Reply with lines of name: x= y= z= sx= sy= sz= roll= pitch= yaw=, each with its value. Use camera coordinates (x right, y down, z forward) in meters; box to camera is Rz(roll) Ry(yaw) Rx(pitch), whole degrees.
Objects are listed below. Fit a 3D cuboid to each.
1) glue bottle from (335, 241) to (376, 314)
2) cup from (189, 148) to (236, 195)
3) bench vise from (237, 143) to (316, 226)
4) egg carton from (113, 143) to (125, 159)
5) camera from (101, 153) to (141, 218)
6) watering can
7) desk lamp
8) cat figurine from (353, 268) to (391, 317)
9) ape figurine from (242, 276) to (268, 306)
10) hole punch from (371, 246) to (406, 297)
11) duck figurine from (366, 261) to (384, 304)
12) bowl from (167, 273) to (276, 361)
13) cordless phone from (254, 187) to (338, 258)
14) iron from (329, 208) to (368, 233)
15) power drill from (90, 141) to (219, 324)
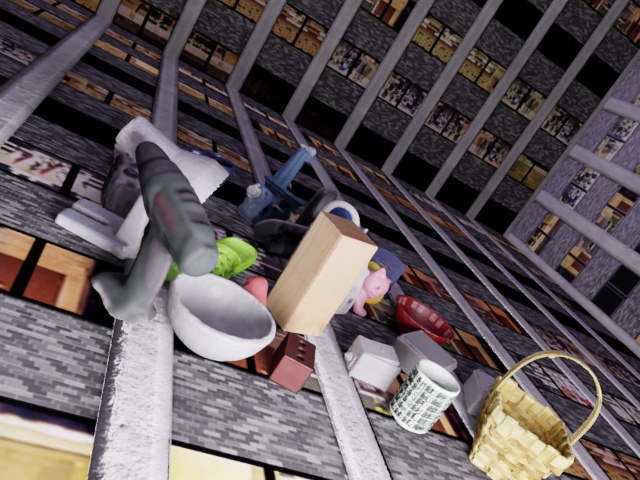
glue bottle: x=0.066 y=0.075 z=1.174 sx=0.078 sy=0.173 sz=0.037 roll=14 pitch=24 yaw=-45
cup: x=-0.272 y=-0.160 z=1.368 sx=0.118 sy=0.095 sz=0.091 roll=23 pitch=19 yaw=-27
bench vise: x=-0.088 y=-0.130 z=1.392 sx=0.121 sy=0.219 sz=0.208 roll=33 pitch=17 yaw=3
egg carton: x=-0.393 y=-0.191 z=1.286 sx=0.107 sy=0.069 sz=0.150 roll=30 pitch=17 yaw=-6
camera: x=-0.327 y=-0.092 z=1.076 sx=0.137 sy=0.100 sz=0.142 roll=21 pitch=20 yaw=-31
watering can: x=0.013 y=0.006 z=1.237 sx=0.101 sy=0.194 sz=0.173 roll=30 pitch=17 yaw=-6
desk lamp: x=-0.279 y=-0.077 z=0.923 sx=0.203 sy=0.213 sz=0.118 roll=29 pitch=17 yaw=-10
cat figurine: x=0.095 y=0.099 z=1.254 sx=0.128 sy=0.117 sz=0.067 roll=25 pitch=18 yaw=-21
ape figurine: x=-0.115 y=0.097 z=0.934 sx=0.076 sy=0.092 sz=0.078 roll=39 pitch=18 yaw=22
hole punch: x=0.153 y=0.078 z=1.458 sx=0.108 sy=0.091 sz=0.101 roll=37 pitch=18 yaw=15
duck figurine: x=0.114 y=0.094 z=1.354 sx=0.104 sy=0.086 sz=0.078 roll=34 pitch=17 yaw=7
bowl: x=-0.153 y=0.122 z=0.830 sx=0.168 sy=0.074 sz=0.167 roll=29 pitch=17 yaw=-10
cordless phone: x=-0.051 y=-0.054 z=1.307 sx=0.148 sy=0.185 sz=0.094 roll=14 pitch=25 yaw=-46
iron: x=0.046 y=-0.021 z=1.459 sx=0.119 sy=0.141 sz=0.257 roll=23 pitch=19 yaw=-28
power drill: x=-0.235 y=-0.001 z=0.797 sx=0.229 sy=0.208 sz=0.076 roll=43 pitch=20 yaw=33
